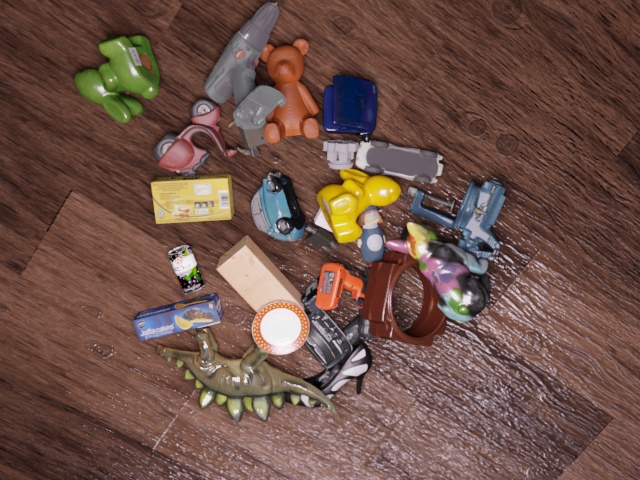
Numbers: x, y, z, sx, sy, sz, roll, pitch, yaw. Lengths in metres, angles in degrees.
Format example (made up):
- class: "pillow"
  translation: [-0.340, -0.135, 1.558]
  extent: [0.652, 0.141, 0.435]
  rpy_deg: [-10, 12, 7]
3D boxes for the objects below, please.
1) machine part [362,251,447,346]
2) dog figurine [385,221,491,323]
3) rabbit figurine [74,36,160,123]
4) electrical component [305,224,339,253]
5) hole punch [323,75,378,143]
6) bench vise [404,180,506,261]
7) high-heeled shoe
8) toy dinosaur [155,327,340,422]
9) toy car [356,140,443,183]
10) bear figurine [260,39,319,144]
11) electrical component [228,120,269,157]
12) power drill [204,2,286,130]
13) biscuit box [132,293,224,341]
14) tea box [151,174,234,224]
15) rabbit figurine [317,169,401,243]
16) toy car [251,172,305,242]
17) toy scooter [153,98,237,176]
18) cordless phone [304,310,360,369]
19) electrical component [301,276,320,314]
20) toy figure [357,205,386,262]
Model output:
- class: "machine part"
  translation: [0.206, 0.136, 1.239]
  extent: [0.201, 0.087, 0.201]
  rpy_deg: [17, 82, -32]
- class: "dog figurine"
  translation: [0.246, 0.054, 1.144]
  extent: [0.219, 0.191, 0.108]
  rpy_deg: [31, 130, -15]
- class: "rabbit figurine"
  translation: [-0.423, -0.330, 1.122]
  extent: [0.170, 0.121, 0.158]
  rpy_deg: [-15, 114, 20]
- class: "electrical component"
  translation: [-0.003, -0.004, 1.254]
  extent: [0.094, 0.063, 0.021]
  rpy_deg: [34, 59, -21]
- class: "hole punch"
  translation: [0.068, -0.287, 1.150]
  extent: [0.116, 0.092, 0.142]
  rpy_deg: [1, 86, -6]
- class: "bench vise"
  translation: [0.308, -0.050, 1.236]
  extent: [0.241, 0.129, 0.223]
  rpy_deg: [23, 114, 11]
- class: "high-heeled shoe"
  translation: [0.008, 0.330, 1.342]
  extent: [0.249, 0.086, 0.145]
  rpy_deg: [-4, 103, -7]
- class: "toy dinosaur"
  translation: [-0.173, 0.327, 1.291]
  extent: [0.472, 0.105, 0.198]
  rpy_deg: [11, 95, 4]
- class: "toy car"
  translation: [0.181, -0.178, 1.218]
  extent: [0.202, 0.056, 0.073]
  rpy_deg: [10, 99, -7]
- class: "bear figurine"
  translation: [-0.065, -0.314, 1.126]
  extent: [0.120, 0.132, 0.195]
  rpy_deg: [-4, 112, 1]
- class: "electrical component"
  translation: [-0.152, -0.236, 1.187]
  extent: [0.078, 0.045, 0.102]
  rpy_deg: [-30, 111, -25]
- class: "power drill"
  translation: [-0.139, -0.339, 1.075]
  extent: [0.232, 0.207, 0.086]
  rpy_deg: [-40, 149, 26]
- class: "biscuit box"
  translation: [-0.338, 0.184, 1.284]
  extent: [0.203, 0.063, 0.059]
  rpy_deg: [-15, 105, 0]
- class: "tea box"
  translation: [-0.283, -0.093, 1.204]
  extent: [0.170, 0.068, 0.098]
  rpy_deg: [-1, 106, -2]
- class: "rabbit figurine"
  translation: [0.089, -0.089, 1.177]
  extent: [0.173, 0.162, 0.121]
  rpy_deg: [-22, 120, -3]
- class: "toy car"
  translation: [-0.104, -0.067, 1.209]
  extent: [0.103, 0.109, 0.161]
  rpy_deg: [-17, 98, 19]
- class: "toy scooter"
  translation: [-0.263, -0.204, 1.172]
  extent: [0.135, 0.075, 0.184]
  rpy_deg: [43, 94, -15]
- class: "cordless phone"
  translation: [0.043, 0.208, 1.314]
  extent: [0.184, 0.088, 0.146]
  rpy_deg: [-39, 82, -13]
- class: "electrical component"
  translation: [-0.004, 0.131, 1.261]
  extent: [0.075, 0.119, 0.047]
  rpy_deg: [-43, 102, 6]
- class: "toy figure"
  translation: [0.120, -0.027, 1.258]
  extent: [0.064, 0.058, 0.154]
  rpy_deg: [-19, 109, -38]
